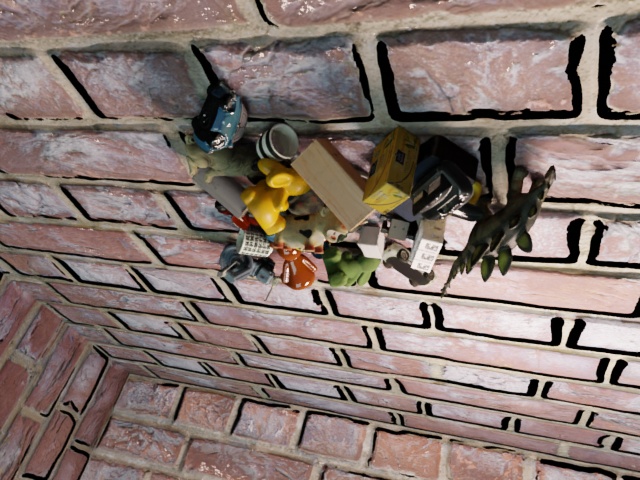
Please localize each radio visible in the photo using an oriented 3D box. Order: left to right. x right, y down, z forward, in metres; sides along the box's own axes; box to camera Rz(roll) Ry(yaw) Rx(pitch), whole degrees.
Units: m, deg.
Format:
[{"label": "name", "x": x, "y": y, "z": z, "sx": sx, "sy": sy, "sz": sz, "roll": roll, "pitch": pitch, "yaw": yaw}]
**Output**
[{"label": "radio", "x": 0.245, "y": -0.140, "z": 1.263, "sx": 0.131, "sy": 0.073, "sz": 0.229, "roll": 31, "pitch": 144, "yaw": -18}]

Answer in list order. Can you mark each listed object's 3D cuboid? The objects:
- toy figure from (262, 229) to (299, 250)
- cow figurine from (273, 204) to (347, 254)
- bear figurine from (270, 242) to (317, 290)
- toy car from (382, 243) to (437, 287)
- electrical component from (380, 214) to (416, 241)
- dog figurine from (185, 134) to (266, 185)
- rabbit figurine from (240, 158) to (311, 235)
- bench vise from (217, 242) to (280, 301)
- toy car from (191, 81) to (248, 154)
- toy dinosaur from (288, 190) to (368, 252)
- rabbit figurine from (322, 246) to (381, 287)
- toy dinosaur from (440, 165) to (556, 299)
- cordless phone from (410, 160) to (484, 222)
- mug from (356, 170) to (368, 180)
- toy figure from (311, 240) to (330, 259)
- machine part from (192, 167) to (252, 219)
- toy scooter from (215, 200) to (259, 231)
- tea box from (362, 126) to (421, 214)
[{"label": "toy figure", "x": -0.103, "y": -0.025, "z": 1.540, "sx": 0.089, "sy": 0.082, "sz": 0.180, "roll": 21, "pitch": -177, "yaw": 34}, {"label": "cow figurine", "x": -0.020, "y": -0.032, "z": 1.336, "sx": 0.195, "sy": 0.127, "sz": 0.085, "roll": 2, "pitch": 176, "yaw": 32}, {"label": "bear figurine", "x": -0.089, "y": 0.059, "z": 1.701, "sx": 0.195, "sy": 0.120, "sz": 0.132, "roll": 67, "pitch": 171, "yaw": -20}, {"label": "toy car", "x": 0.263, "y": 0.078, "z": 1.596, "sx": 0.201, "sy": 0.056, "sz": 0.073, "roll": 34, "pitch": 138, "yaw": -25}, {"label": "electrical component", "x": 0.212, "y": -0.032, "z": 1.469, "sx": 0.102, "sy": 0.045, "sz": 0.078, "roll": 9, "pitch": 118, "yaw": 10}, {"label": "dog figurine", "x": -0.219, "y": -0.207, "z": 1.325, "sx": 0.191, "sy": 0.121, "sz": 0.172, "roll": 4, "pitch": 171, "yaw": 23}, {"label": "rabbit figurine", "x": -0.104, "y": -0.125, "z": 1.299, "sx": 0.173, "sy": 0.122, "sz": 0.162, "roll": -29, "pitch": 137, "yaw": -3}, {"label": "bench vise", "x": -0.247, "y": 0.098, "z": 1.733, "sx": 0.224, "sy": 0.240, "sz": 0.129, "roll": 44, "pitch": 110, "yaw": 7}, {"label": "toy car", "x": -0.222, "y": -0.279, "z": 1.246, "sx": 0.103, "sy": 0.161, "sz": 0.109, "roll": 4, "pitch": -149, "yaw": -48}, {"label": "toy dinosaur", "x": -0.051, "y": -0.111, "z": 1.418, "sx": 0.404, "sy": 0.131, "sz": 0.192, "roll": 40, "pitch": 125, "yaw": -18}, {"label": "rabbit figurine", "x": 0.108, "y": 0.086, "z": 1.622, "sx": 0.170, "sy": 0.121, "sz": 0.159, "roll": -17, "pitch": 152, "yaw": 6}, {"label": "toy dinosaur", "x": 0.407, "y": -0.011, "z": 1.262, "sx": 0.105, "sy": 0.198, "sz": 0.471, "roll": 23, "pitch": 146, "yaw": -3}, {"label": "cordless phone", "x": 0.306, "y": -0.089, "z": 1.189, "sx": 0.184, "sy": 0.089, "sz": 0.146, "roll": 16, "pitch": 148, "yaw": -20}, {"label": "mug", "x": 0.096, "y": -0.135, "z": 1.342, "sx": 0.107, "sy": 0.081, "sz": 0.109, "roll": 16, "pitch": 144, "yaw": -17}, {"label": "toy figure", "x": -0.004, "y": -0.003, "z": 1.599, "sx": 0.058, "sy": 0.064, "sz": 0.154, "roll": 46, "pitch": 155, "yaw": 31}, {"label": "machine part", "x": -0.259, "y": -0.138, "z": 1.458, "sx": 0.243, "sy": 0.079, "sz": 0.079, "roll": 41, "pitch": 144, "yaw": -3}, {"label": "toy scooter", "x": -0.209, "y": -0.073, "z": 1.579, "sx": 0.184, "sy": 0.075, "sz": 0.135, "roll": 5, "pitch": 148, "yaw": 22}, {"label": "tea box", "x": 0.159, "y": -0.154, "z": 1.190, "sx": 0.068, "sy": 0.169, "sz": 0.098, "roll": 28, "pitch": 144, "yaw": -19}]
